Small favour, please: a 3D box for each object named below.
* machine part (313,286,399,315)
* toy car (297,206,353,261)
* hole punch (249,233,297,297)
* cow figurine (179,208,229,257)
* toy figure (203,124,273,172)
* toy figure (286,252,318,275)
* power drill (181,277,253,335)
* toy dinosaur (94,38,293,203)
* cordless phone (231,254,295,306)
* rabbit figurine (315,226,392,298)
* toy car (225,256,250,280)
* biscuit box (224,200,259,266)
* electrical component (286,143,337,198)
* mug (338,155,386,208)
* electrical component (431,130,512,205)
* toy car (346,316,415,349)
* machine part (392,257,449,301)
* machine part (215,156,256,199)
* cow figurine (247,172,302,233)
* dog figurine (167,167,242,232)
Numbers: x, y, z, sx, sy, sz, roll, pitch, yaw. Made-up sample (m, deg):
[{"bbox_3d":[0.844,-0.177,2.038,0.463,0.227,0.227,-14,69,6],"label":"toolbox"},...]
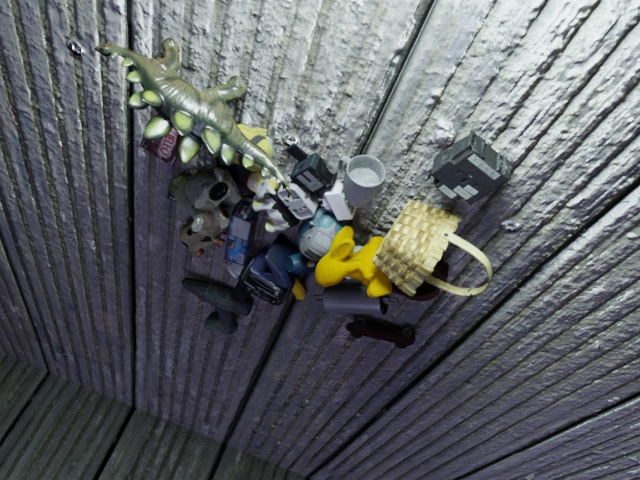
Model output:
[{"bbox_3d":[0.097,0.164,1.466,0.243,0.079,0.079,-2,136,24],"label":"machine part"},{"bbox_3d":[-0.003,-0.004,1.296,0.109,0.103,0.161,34,138,-14],"label":"toy car"},{"bbox_3d":[-0.105,0.060,1.400,0.116,0.142,0.092,36,130,-8],"label":"hole punch"},{"bbox_3d":[-0.305,-0.036,1.416,0.127,0.085,0.195,37,140,-28],"label":"cow figurine"},{"bbox_3d":[-0.188,-0.205,1.153,0.180,0.089,0.082,22,147,-5],"label":"toy figure"},{"bbox_3d":[-0.010,0.061,1.383,0.154,0.064,0.057,-1,116,-30],"label":"toy figure"},{"bbox_3d":[-0.332,0.211,1.728,0.232,0.086,0.207,16,134,3],"label":"power drill"},{"bbox_3d":[-0.232,-0.241,1.047,0.471,0.198,0.105,30,144,-8],"label":"toy dinosaur"},{"bbox_3d":[-0.167,0.141,1.488,0.146,0.089,0.184,31,130,-8],"label":"cordless phone"},{"bbox_3d":[0.071,0.058,1.227,0.173,0.122,0.162,-9,117,4],"label":"rabbit figurine"},{"bbox_3d":[-0.187,0.113,1.553,0.201,0.056,0.073,41,138,-24],"label":"toy car"},{"bbox_3d":[-0.206,-0.015,1.407,0.059,0.063,0.202,21,142,0],"label":"biscuit box"},{"bbox_3d":[-0.027,-0.155,1.172,0.075,0.048,0.119,-21,128,39],"label":"electrical component"},{"bbox_3d":[0.078,-0.122,1.142,0.110,0.081,0.107,36,151,14],"label":"mug"},{"bbox_3d":[0.285,-0.133,1.046,0.115,0.058,0.134,37,140,-16],"label":"electrical component"},{"bbox_3d":[0.178,0.265,1.567,0.202,0.053,0.089,13,151,5],"label":"toy car"},{"bbox_3d":[0.227,0.074,1.318,0.179,0.056,0.179,13,140,11],"label":"machine part"},{"bbox_3d":[-0.192,-0.156,1.257,0.084,0.039,0.138,-9,131,21],"label":"machine part"},{"bbox_3d":[-0.105,-0.092,1.265,0.098,0.068,0.167,-4,138,21],"label":"cow figurine"},{"bbox_3d":[-0.289,-0.132,1.265,0.191,0.121,0.172,45,117,32],"label":"dog figurine"}]
